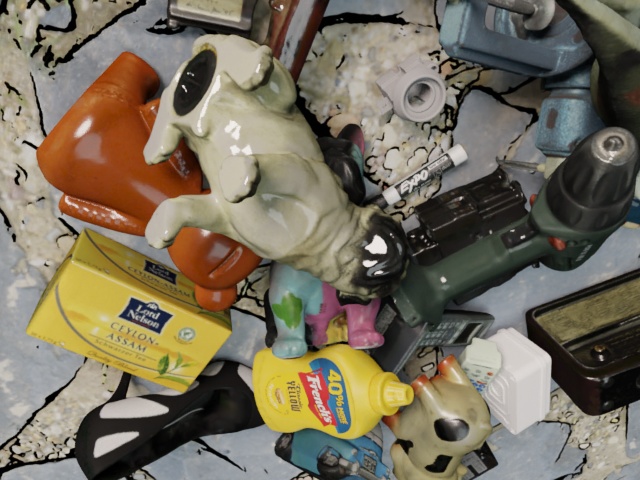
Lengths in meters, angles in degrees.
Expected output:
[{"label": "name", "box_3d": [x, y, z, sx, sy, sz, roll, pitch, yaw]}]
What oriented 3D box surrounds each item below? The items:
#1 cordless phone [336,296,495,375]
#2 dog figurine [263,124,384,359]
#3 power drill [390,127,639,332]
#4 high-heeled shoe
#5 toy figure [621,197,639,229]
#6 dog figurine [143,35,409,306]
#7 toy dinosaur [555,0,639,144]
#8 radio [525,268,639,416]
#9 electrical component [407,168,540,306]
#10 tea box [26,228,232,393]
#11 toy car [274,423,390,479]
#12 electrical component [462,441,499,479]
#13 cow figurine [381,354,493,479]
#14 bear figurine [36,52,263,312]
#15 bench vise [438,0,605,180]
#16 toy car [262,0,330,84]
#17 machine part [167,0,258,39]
[{"label": "cordless phone", "box_3d": [0.121, 0.127, 0.644, 0.184, 0.089, 0.146, 11, 118, -39]}, {"label": "dog figurine", "box_3d": [-0.001, -0.002, 0.527, 0.108, 0.191, 0.219, -1, 85, -9]}, {"label": "power drill", "box_3d": [0.157, 0.000, 0.462, 0.207, 0.086, 0.232, -33, 156, 14]}, {"label": "high-heeled shoe", "box_3d": [-0.128, 0.207, 0.586, 0.249, 0.145, 0.086, 14, 116, -18]}, {"label": "toy figure", "box_3d": [0.316, -0.046, 0.591, 0.154, 0.064, 0.057, 3, 156, -9]}, {"label": "dog figurine", "box_3d": [-0.016, -0.047, 0.396, 0.121, 0.172, 0.190, -13, 157, 40]}, {"label": "toy dinosaur", "box_3d": [0.284, -0.126, 0.392, 0.405, 0.131, 0.191, -17, 126, -18]}, {"label": "radio", "box_3d": [0.387, 0.112, 0.655, 0.230, 0.131, 0.073, -21, 123, 0]}, {"label": "electrical component", "box_3d": [0.161, 0.003, 0.585, 0.134, 0.058, 0.114, -26, 120, 3]}, {"label": "tea box", "box_3d": [-0.185, 0.074, 0.542, 0.169, 0.068, 0.098, 29, 110, -24]}, {"label": "toy car", "box_3d": [0.023, 0.248, 0.664, 0.109, 0.162, 0.103, 36, 63, -20]}, {"label": "electrical component", "box_3d": [0.215, 0.320, 0.786, 0.075, 0.048, 0.119, -31, 120, 7]}, {"label": "cow figurine", "box_3d": [0.138, 0.238, 0.632, 0.085, 0.127, 0.194, -20, 147, -33]}, {"label": "bear figurine", "box_3d": [-0.122, -0.043, 0.448, 0.195, 0.132, 0.120, 37, 106, -26]}, {"label": "bench vise", "box_3d": [0.181, -0.160, 0.448, 0.240, 0.129, 0.223, 0, 113, -33]}, {"label": "toy car", "box_3d": [-0.032, -0.152, 0.435, 0.053, 0.089, 0.202, 17, 116, -21]}, {"label": "machine part", "box_3d": [-0.079, -0.229, 0.410, 0.084, 0.039, 0.138, 6, 120, -7]}]
